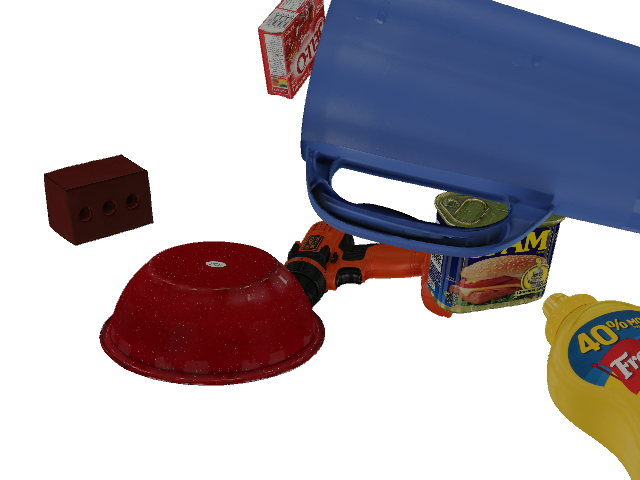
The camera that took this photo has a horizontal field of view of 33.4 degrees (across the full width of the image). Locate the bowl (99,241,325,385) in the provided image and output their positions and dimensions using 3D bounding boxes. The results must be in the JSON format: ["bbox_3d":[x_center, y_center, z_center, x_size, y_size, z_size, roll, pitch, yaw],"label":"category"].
[{"bbox_3d":[-0.076,0.042,0.759,0.162,0.055,0.162,2,21,-1],"label":"bowl"}]

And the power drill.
[{"bbox_3d":[0.051,0.038,1.131,0.188,0.057,0.184,4,31,15],"label":"power drill"}]

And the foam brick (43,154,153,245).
[{"bbox_3d":[-0.194,-0.036,0.933,0.078,0.053,0.051,-19,31,-30],"label":"foam brick"}]

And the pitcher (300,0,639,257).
[{"bbox_3d":[0.112,-0.074,0.669,0.243,0.149,0.145,16,30,7],"label":"pitcher"}]

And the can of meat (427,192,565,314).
[{"bbox_3d":[0.139,0.007,0.860,0.102,0.084,0.057,-6,35,-16],"label":"can of meat"}]

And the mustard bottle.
[{"bbox_3d":[0.189,0.086,0.621,0.096,0.058,0.192,-17,33,-16],"label":"mustard bottle"}]

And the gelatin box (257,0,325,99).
[{"bbox_3d":[-0.023,-0.189,1.007,0.030,0.073,0.089,14,46,21],"label":"gelatin box"}]
